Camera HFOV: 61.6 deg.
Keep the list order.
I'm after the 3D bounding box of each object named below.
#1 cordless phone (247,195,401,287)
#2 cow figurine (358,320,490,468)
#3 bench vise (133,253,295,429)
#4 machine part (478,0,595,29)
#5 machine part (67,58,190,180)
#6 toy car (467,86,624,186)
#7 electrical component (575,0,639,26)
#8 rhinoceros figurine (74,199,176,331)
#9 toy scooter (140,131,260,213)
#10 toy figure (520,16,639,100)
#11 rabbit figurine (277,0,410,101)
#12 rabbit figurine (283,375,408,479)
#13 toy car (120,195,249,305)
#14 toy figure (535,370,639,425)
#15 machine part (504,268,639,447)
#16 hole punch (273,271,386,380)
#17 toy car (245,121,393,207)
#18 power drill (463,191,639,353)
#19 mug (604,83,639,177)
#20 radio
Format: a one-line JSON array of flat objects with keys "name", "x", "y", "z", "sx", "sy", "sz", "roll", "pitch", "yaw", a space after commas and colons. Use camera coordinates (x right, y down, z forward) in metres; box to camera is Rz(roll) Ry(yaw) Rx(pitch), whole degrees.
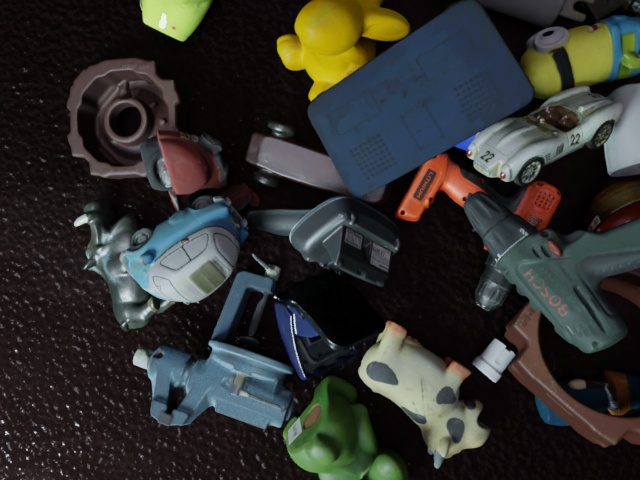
[{"name": "cordless phone", "x": -0.001, "y": -0.002, "z": 0.721, "sx": 0.184, "sy": 0.146, "sz": 0.088, "roll": 6, "pitch": 76, "yaw": 42}, {"name": "cow figurine", "x": 0.140, "y": 0.208, "z": 0.713, "sx": 0.195, "sy": 0.085, "sz": 0.127, "roll": 35, "pitch": 89, "yaw": 1}, {"name": "bench vise", "x": -0.124, "y": 0.139, "z": 0.726, "sx": 0.224, "sy": 0.128, "sz": 0.240, "roll": 15, "pitch": 73, "yaw": 15}, {"name": "machine part", "x": 0.230, "y": -0.336, "z": 0.689, "sx": 0.243, "sy": 0.079, "sz": 0.079, "roll": 22, "pitch": 94, "yaw": 5}, {"name": "machine part", "x": -0.267, "y": -0.167, "z": 0.757, "sx": 0.179, "sy": 0.056, "sz": 0.179, "roll": 0, "pitch": 91, "yaw": 7}, {"name": "toy car", "x": 0.265, "y": -0.125, "z": 0.632, "sx": 0.202, "sy": 0.056, "sz": 0.074, "roll": -25, "pitch": 46, "yaw": -18}, {"name": "electrical component", "x": 0.372, "y": -0.325, "z": 0.691, "sx": 0.078, "sy": 0.045, "sz": 0.102, "roll": -26, "pitch": 89, "yaw": 4}, {"name": "rhinoceros figurine", "x": -0.276, "y": 0.031, "z": 0.761, "sx": 0.112, "sy": 0.073, "sz": 0.190, "roll": -19, "pitch": 92, "yaw": 17}, {"name": "toy scooter", "x": -0.153, "y": -0.072, "z": 0.721, "sx": 0.135, "sy": 0.075, "sz": 0.183, "roll": -16, "pitch": 130, "yaw": -10}, {"name": "toy figure", "x": 0.347, "y": -0.232, "z": 0.680, "sx": 0.180, "sy": 0.082, "sz": 0.089, "roll": -6, "pitch": 89, "yaw": 4}, {"name": "rabbit figurine", "x": 0.027, "y": -0.247, "z": 0.666, "sx": 0.162, "sy": 0.173, "sz": 0.122, "roll": -25, "pitch": 85, "yaw": 10}, {"name": "rabbit figurine", "x": 0.056, "y": 0.279, "z": 0.704, "sx": 0.170, "sy": 0.159, "sz": 0.121, "roll": 37, "pitch": 85, "yaw": -12}, {"name": "toy car", "x": -0.158, "y": 0.025, "z": 0.675, "sx": 0.162, "sy": 0.109, "sz": 0.103, "roll": -33, "pitch": 46, "yaw": -3}, {"name": "toy figure", "x": 0.366, "y": 0.203, "z": 0.702, "sx": 0.155, "sy": 0.064, "sz": 0.058, "roll": -11, "pitch": 53, "yaw": 1}, {"name": "machine part", "x": 0.348, "y": 0.129, "z": 0.655, "sx": 0.201, "sy": 0.087, "sz": 0.201, "roll": 41, "pitch": 83, "yaw": 21}, {"name": "hole punch", "x": 0.005, "y": 0.110, "z": 0.706, "sx": 0.116, "sy": 0.142, "sz": 0.092, "roll": 51, "pitch": 131, "yaw": 25}, {"name": "toy car", "x": 0.000, "y": -0.097, "z": 0.733, "sx": 0.202, "sy": 0.053, "sz": 0.089, "roll": 18, "pitch": 104, "yaw": 1}, {"name": "power drill", "x": 0.301, "y": -0.008, "z": 0.603, "sx": 0.207, "sy": 0.086, "sz": 0.232, "roll": -33, "pitch": 70, "yaw": 15}, {"name": "mug", "x": 0.412, "y": -0.143, "z": 0.676, "sx": 0.110, "sy": 0.080, "sz": 0.107, "roll": -11, "pitch": 82, "yaw": 11}, {"name": "radio", "x": 0.107, "y": -0.159, "z": 0.613, "sx": 0.230, "sy": 0.073, "sz": 0.131, "roll": -29, "pitch": 102, "yaw": 22}]
